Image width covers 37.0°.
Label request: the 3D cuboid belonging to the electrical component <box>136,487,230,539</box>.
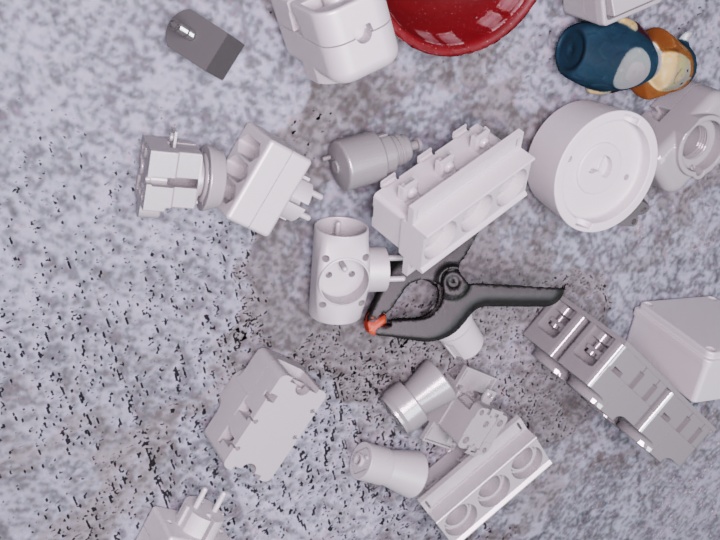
[{"bbox_3d":[-0.138,0.215,0.900,0.066,0.047,0.076,22,101,-36],"label":"electrical component"}]

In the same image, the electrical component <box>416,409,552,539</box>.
[{"bbox_3d":[0.112,0.194,1.022,0.121,0.063,0.078,-39,127,-7],"label":"electrical component"}]

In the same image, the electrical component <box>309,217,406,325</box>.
[{"bbox_3d":[0.000,0.000,0.866,0.079,0.044,0.077,-2,115,-15],"label":"electrical component"}]

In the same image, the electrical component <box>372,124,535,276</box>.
[{"bbox_3d":[0.071,-0.060,0.847,0.121,0.063,0.078,-36,151,-26],"label":"electrical component"}]

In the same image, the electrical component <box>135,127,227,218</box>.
[{"bbox_3d":[-0.127,-0.067,0.765,0.055,0.048,0.066,3,112,-23],"label":"electrical component"}]

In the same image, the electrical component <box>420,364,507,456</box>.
[{"bbox_3d":[0.097,0.133,0.982,0.042,0.064,0.081,23,102,-35],"label":"electrical component"}]

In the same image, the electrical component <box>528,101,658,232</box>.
[{"bbox_3d":[0.194,-0.093,0.924,0.108,0.060,0.108,-13,120,-24],"label":"electrical component"}]

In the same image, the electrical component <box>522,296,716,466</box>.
[{"bbox_3d":[0.245,0.110,1.029,0.060,0.105,0.186,-50,127,1],"label":"electrical component"}]

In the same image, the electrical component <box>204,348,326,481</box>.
[{"bbox_3d":[-0.080,0.116,0.877,0.050,0.056,0.089,29,98,-37],"label":"electrical component"}]

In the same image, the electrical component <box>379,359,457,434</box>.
[{"bbox_3d":[0.051,0.113,0.958,0.055,0.045,0.045,-37,127,-9],"label":"electrical component"}]

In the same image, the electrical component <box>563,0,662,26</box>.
[{"bbox_3d":[0.198,-0.249,0.847,0.062,0.061,0.096,-25,124,-17],"label":"electrical component"}]

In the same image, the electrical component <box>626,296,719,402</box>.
[{"bbox_3d":[0.340,0.076,1.064,0.109,0.109,0.056,-3,118,-29],"label":"electrical component"}]

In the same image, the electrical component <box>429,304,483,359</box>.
[{"bbox_3d":[0.085,0.053,0.950,0.040,0.040,0.046,-42,132,-5],"label":"electrical component"}]

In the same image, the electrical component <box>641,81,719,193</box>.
[{"bbox_3d":[0.288,-0.120,0.966,0.095,0.059,0.053,-46,127,-2],"label":"electrical component"}]

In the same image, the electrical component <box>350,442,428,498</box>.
[{"bbox_3d":[0.024,0.179,0.979,0.065,0.044,0.044,20,103,-31],"label":"electrical component"}]

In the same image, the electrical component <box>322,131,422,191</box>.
[{"bbox_3d":[0.012,-0.088,0.835,0.078,0.040,0.040,-18,122,-22],"label":"electrical component"}]

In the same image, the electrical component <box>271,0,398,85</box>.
[{"bbox_3d":[-0.018,-0.168,0.743,0.054,0.095,0.059,-28,125,-15],"label":"electrical component"}]

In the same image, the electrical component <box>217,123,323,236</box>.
[{"bbox_3d":[-0.062,-0.060,0.803,0.077,0.047,0.065,25,100,-36],"label":"electrical component"}]
